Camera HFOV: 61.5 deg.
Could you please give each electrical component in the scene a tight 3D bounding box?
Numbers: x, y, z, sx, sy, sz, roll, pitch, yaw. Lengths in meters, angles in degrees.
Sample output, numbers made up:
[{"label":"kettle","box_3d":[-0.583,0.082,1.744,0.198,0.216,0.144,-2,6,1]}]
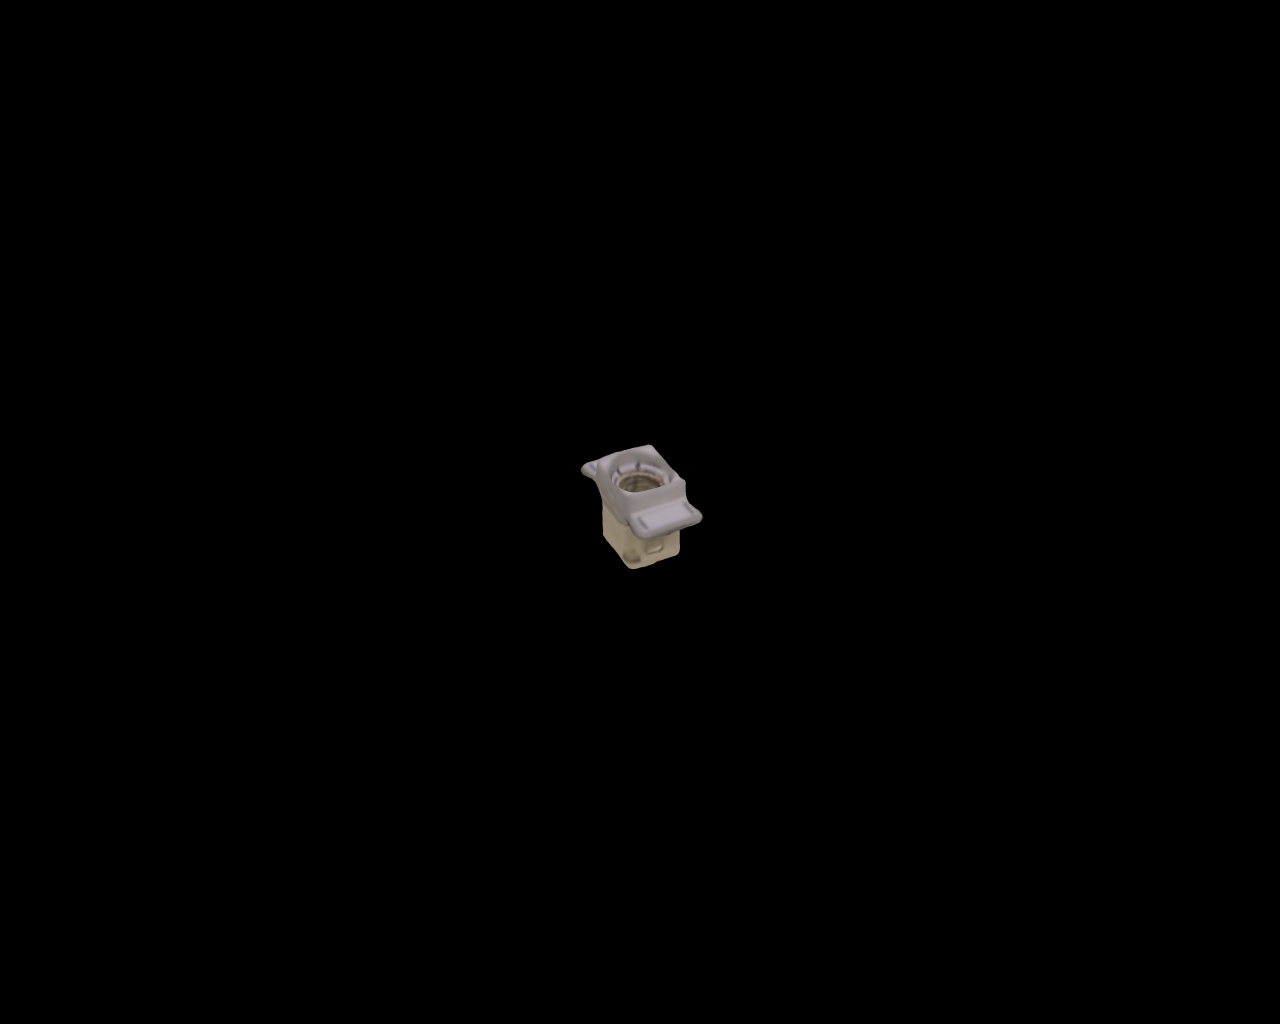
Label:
[{"label":"electrical component","box_3d":[0.001,-0.003,0.650,0.042,0.063,0.081,-17,41,-21]}]
